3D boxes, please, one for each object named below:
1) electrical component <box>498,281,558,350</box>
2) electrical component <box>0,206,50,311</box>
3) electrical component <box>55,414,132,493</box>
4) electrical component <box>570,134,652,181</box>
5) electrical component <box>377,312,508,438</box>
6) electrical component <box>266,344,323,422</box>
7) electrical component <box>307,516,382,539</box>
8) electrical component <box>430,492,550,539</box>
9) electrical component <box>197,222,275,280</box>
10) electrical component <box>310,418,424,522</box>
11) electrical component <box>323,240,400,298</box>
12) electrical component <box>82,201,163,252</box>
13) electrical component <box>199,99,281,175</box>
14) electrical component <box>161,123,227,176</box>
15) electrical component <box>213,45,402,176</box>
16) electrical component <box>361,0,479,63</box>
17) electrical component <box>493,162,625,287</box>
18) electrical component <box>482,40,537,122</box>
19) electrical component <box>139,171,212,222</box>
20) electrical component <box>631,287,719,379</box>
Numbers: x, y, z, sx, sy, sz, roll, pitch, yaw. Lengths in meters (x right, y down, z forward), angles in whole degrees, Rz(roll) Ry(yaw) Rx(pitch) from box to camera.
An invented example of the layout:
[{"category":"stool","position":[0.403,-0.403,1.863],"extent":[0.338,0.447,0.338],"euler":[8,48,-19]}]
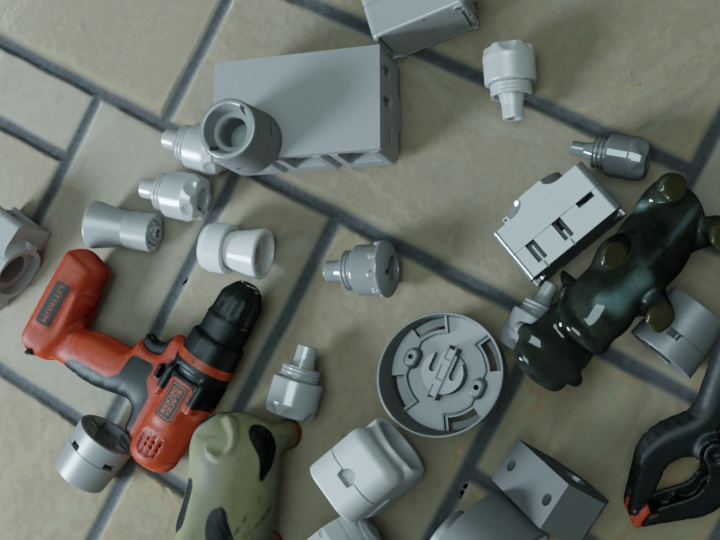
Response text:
[{"category":"electrical component","position":[0.137,0.037,0.855],"extent":[0.035,0.035,0.061],"euler":[30,90,20]},{"category":"electrical component","position":[-0.341,-0.011,1.011],"extent":[0.056,0.050,0.089],"euler":[35,94,19]},{"category":"electrical component","position":[-0.236,0.163,0.952],"extent":[0.055,0.055,0.047],"euler":[40,100,19]},{"category":"electrical component","position":[0.198,-0.092,0.852],"extent":[0.061,0.035,0.035],"euler":[13,87,22]},{"category":"electrical component","position":[0.068,0.083,0.855],"extent":[0.099,0.064,0.099],"euler":[-3,82,18]},{"category":"electrical component","position":[-0.052,0.094,0.905],"extent":[0.043,0.043,0.062],"euler":[15,87,20]},{"category":"electrical component","position":[-0.015,0.233,0.856],"extent":[0.080,0.080,0.051],"euler":[-40,67,9]},{"category":"electrical component","position":[0.085,0.217,0.812],"extent":[0.060,0.108,0.108],"euler":[40,96,25]},{"category":"electrical component","position":[-0.108,-0.017,0.938],"extent":[0.055,0.045,0.045],"euler":[8,85,20]},{"category":"electrical component","position":[0.010,0.156,0.848],"extent":[0.059,0.095,0.053],"euler":[-41,72,9]},{"category":"electrical component","position":[0.000,0.000,0.901],"extent":[0.062,0.048,0.048],"euler":[-2,82,25]},{"category":"electrical component","position":[-0.213,-0.037,0.978],"extent":[0.065,0.044,0.044],"euler":[8,85,14]},{"category":"electrical component","position":[-0.099,-0.110,0.878],"extent":[0.055,0.047,0.055],"euler":[-3,82,18]},{"category":"electrical component","position":[-0.148,-0.111,0.964],"extent":[0.062,0.043,0.043],"euler":[17,88,20]},{"category":"electrical component","position":[-0.045,-0.134,0.923],"extent":[0.150,0.062,0.089],"euler":[-3,82,18]},{"category":"electrical component","position":[0.055,-0.227,0.903],"extent":[0.096,0.062,0.061],"euler":[-19,77,15]},{"category":"electrical component","position":[0.155,-0.038,0.850],"extent":[0.089,0.050,0.055],"euler":[-41,73,9]},{"category":"electrical component","position":[0.123,-0.154,0.880],"extent":[0.043,0.043,0.062],"euler":[-6,83,18]},{"category":"electrical component","position":[-0.168,-0.068,0.965],"extent":[0.062,0.043,0.043],"euler":[12,87,20]},{"category":"electrical component","position":[0.241,0.046,0.809],"extent":[0.055,0.055,0.047],"euler":[40,92,19]}]
